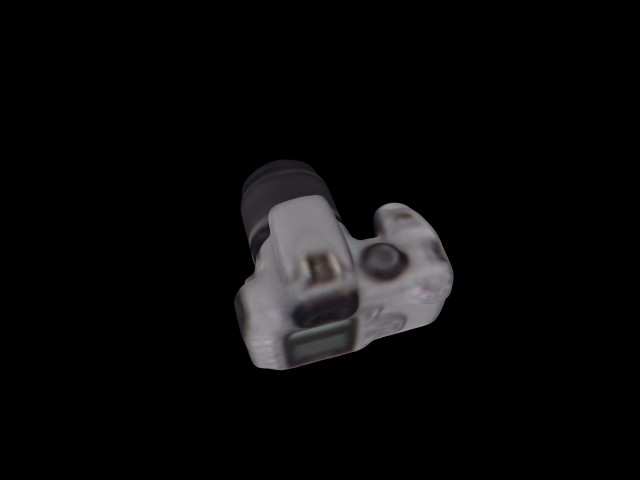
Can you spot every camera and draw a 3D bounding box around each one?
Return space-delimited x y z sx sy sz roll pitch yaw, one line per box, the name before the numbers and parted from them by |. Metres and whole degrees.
camera | 0.004 0.001 0.400 0.143 0.101 0.136 -14 58 -9
